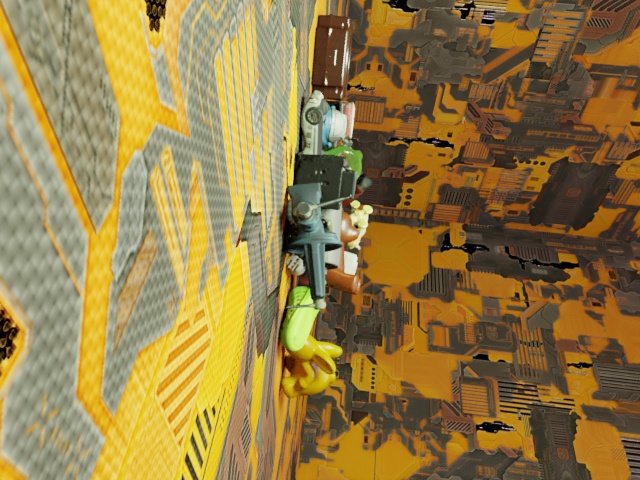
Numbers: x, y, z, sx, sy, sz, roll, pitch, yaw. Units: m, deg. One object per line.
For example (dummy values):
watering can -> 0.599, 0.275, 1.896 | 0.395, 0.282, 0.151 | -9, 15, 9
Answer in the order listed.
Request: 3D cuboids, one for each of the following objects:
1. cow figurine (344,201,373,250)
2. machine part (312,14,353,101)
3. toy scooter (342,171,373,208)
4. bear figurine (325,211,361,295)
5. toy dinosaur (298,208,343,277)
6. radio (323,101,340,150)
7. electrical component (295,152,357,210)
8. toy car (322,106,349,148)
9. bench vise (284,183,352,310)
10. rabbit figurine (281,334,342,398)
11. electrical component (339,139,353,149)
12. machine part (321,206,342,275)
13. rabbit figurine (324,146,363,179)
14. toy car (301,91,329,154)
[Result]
cow figurine -> 0.092, -0.024, 1.493 | 0.167, 0.068, 0.098 | -67, 172, -45
machine part -> 0.033, -0.460, 1.371 | 0.201, 0.087, 0.200 | -79, 174, -75
toy scooter -> 0.074, -0.145, 1.516 | 0.135, 0.075, 0.184 | -41, -162, 8
bear figurine -> 0.056, 0.022, 1.305 | 0.120, 0.132, 0.196 | 62, 46, -75
toy dinosaur -> -0.003, -0.004, 1.435 | 0.470, 0.105, 0.198 | 65, 33, -62
radio -> 0.012, -0.265, 1.477 | 0.131, 0.073, 0.229 | -70, 166, -77
electrical component -> 0.011, -0.127, 1.155 | 0.058, 0.134, 0.114 | -68, 163, -73
toy car -> 0.019, -0.282, 1.306 | 0.161, 0.103, 0.109 | -74, 169, -84
bench vise -> -0.012, 0.015, 1.060 | 0.223, 0.129, 0.240 | 122, -36, -77
rabbit figurine -> -0.032, 0.298, 1.324 | 0.122, 0.163, 0.173 | -60, 141, -53
electrical component -> 0.079, -0.248, 1.513 | 0.045, 0.078, 0.102 | -58, -177, 23
machine part -> 0.009, -0.022, 1.219 | 0.079, 0.079, 0.243 | 86, 9, -74
rabbit figurine -> 0.022, -0.174, 1.361 | 0.159, 0.121, 0.170 | -47, -169, -34
toy car -> -0.017, -0.229, 1.190 | 0.073, 0.056, 0.201 | -67, 163, -57
